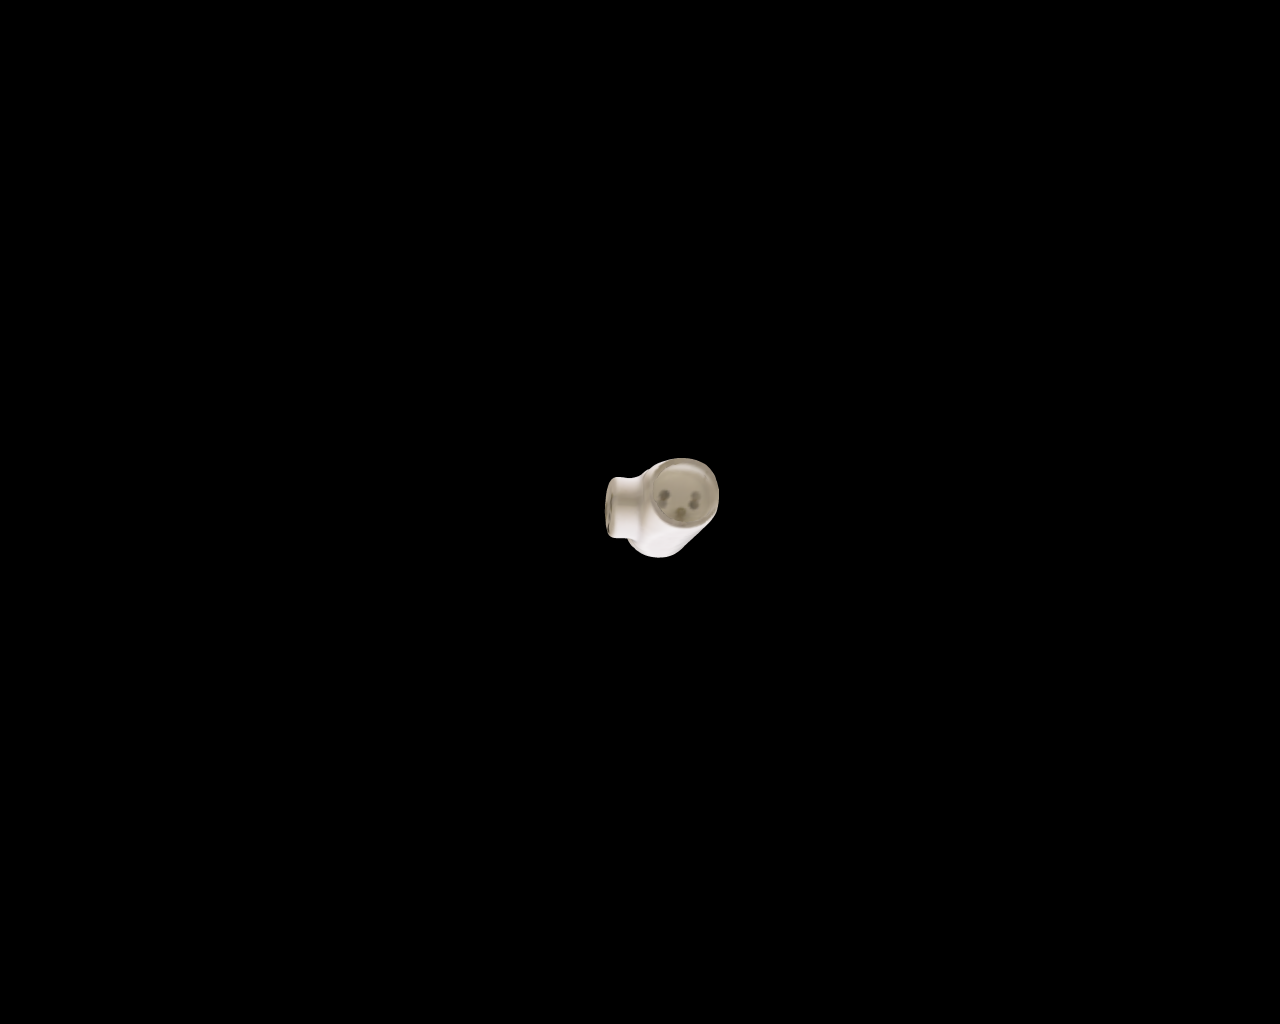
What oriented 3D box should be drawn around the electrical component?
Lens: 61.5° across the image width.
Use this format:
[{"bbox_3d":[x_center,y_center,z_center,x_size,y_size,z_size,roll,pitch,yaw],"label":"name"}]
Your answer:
[{"bbox_3d":[0.001,-0.003,0.650,0.079,0.044,0.077,3,-16,-11],"label":"electrical component"}]
